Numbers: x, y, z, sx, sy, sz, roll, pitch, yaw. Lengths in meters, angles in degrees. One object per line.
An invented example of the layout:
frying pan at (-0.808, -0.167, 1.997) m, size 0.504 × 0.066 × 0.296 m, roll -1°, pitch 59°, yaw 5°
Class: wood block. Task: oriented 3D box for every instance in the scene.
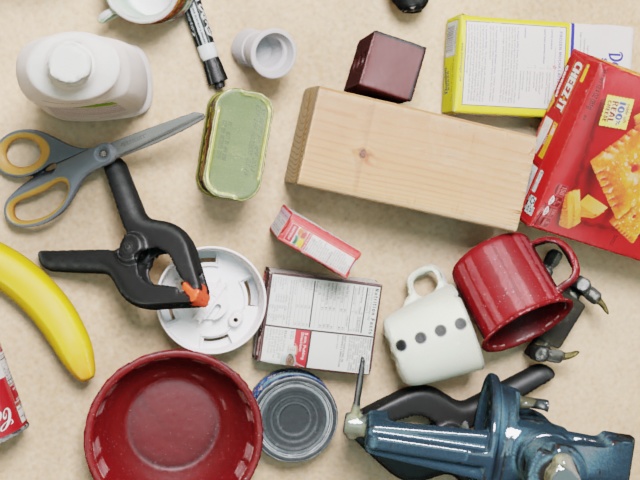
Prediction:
wood block at (0.082, -0.075, 0.985) m, size 0.206 × 0.090 × 0.091 m, roll 12°, pitch 93°, yaw -10°

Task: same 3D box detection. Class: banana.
banana at (-0.274, 0.049, 0.957) m, size 0.197 × 0.037 × 0.069 m, roll 36°, pitch 65°, yaw -16°

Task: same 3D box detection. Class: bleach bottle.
bleach bottle at (-0.184, -0.132, 0.855) m, size 0.102 × 0.251 × 0.068 m, roll -7°, pitch 96°, yaw -9°

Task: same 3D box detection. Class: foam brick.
foam brick at (0.059, -0.157, 0.981) m, size 0.051 × 0.078 × 0.053 m, roll 16°, pitch 90°, yaw -9°

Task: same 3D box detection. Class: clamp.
clamp at (0.126, 0.202, 1.041) m, size 0.209 × 0.036 × 0.164 m, roll 2°, pitch 94°, yaw -13°
clamp at (-0.161, -0.001, 0.947) m, size 0.172 × 0.039 × 0.120 m, roll 24°, pitch 91°, yaw 21°

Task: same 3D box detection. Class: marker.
marker at (-0.111, -0.197, 0.980) m, size 0.020 × 0.020 × 0.121 m, roll -20°, pitch 97°, yaw -7°

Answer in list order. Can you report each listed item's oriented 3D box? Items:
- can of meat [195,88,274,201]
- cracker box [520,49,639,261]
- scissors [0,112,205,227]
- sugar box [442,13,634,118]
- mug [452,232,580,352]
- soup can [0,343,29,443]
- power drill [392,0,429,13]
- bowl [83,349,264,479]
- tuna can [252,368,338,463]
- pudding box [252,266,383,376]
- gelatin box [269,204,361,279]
can of meat at (-0.077, -0.085, 0.961) m, size 0.057 × 0.084 × 0.102 m, roll 9°, pitch 93°, yaw -10°
cracker box at (0.307, -0.066, 1.002) m, size 0.213 × 0.072 × 0.164 m, roll 16°, pitch 108°, yaw -16°
scissors at (-0.208, -0.088, 0.950) m, size 0.202 × 0.016 × 0.096 m, roll -36°, pitch 86°, yaw 8°
sugar box at (0.208, -0.162, 1.022) m, size 0.176 × 0.048 × 0.093 m, roll 2°, pitch 95°, yaw -13°
mug at (0.184, 0.040, 0.991) m, size 0.117 × 0.093 × 0.081 m, roll -35°, pitch 64°, yaw 21°
soup can at (-0.308, 0.130, 0.949) m, size 0.068 × 0.068 × 0.102 m, roll -18°, pitch 96°, yaw -8°
power drill at (0.009, -0.292, 0.974) m, size 0.187 × 0.057 × 0.184 m, roll -8°, pitch 92°, yaw -11°
bowl at (-0.135, 0.176, 0.986) m, size 0.162 × 0.055 × 0.162 m, roll -1°, pitch 94°, yaw -9°
tuna can at (-0.026, 0.167, 1.014) m, size 0.086 × 0.034 × 0.086 m, roll -1°, pitch 95°, yaw -9°
pudding box at (-0.002, 0.077, 1.009) m, size 0.113 × 0.039 × 0.090 m, roll 8°, pitch 93°, yaw -12°
gelatin box at (-0.006, 0.001, 0.977) m, size 0.073 × 0.089 × 0.030 m, roll 31°, pitch 91°, yaw -10°
